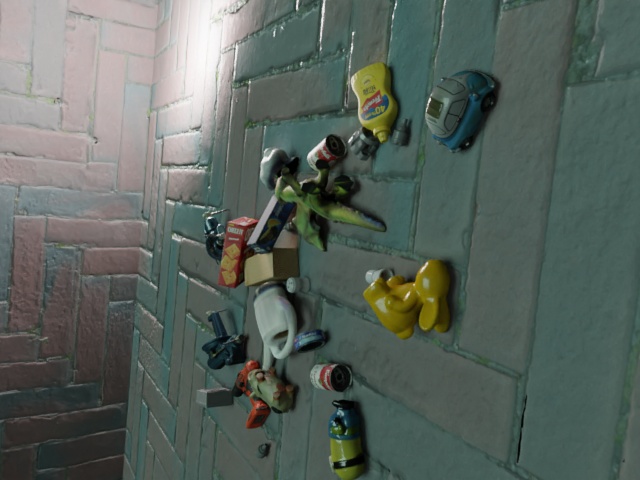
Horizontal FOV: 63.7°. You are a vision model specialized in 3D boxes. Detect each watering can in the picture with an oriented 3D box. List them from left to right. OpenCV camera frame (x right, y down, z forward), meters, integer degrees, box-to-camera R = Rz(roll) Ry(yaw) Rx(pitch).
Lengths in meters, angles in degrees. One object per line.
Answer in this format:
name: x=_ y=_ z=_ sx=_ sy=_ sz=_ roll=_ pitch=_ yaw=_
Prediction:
watering can: x=-0.148 y=0.266 z=1.589 sx=0.340 sy=0.104 sz=0.229 roll=-58 pitch=44 yaw=50

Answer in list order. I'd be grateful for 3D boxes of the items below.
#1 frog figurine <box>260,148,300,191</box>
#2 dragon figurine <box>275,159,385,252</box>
frog figurine: x=-0.152 y=-0.228 z=1.626 sx=0.161 sy=0.124 sz=0.134 roll=29 pitch=132 yaw=42
dragon figurine: x=0.004 y=-0.070 z=1.391 sx=0.416 sy=0.123 sz=0.237 roll=43 pitch=148 yaw=29
